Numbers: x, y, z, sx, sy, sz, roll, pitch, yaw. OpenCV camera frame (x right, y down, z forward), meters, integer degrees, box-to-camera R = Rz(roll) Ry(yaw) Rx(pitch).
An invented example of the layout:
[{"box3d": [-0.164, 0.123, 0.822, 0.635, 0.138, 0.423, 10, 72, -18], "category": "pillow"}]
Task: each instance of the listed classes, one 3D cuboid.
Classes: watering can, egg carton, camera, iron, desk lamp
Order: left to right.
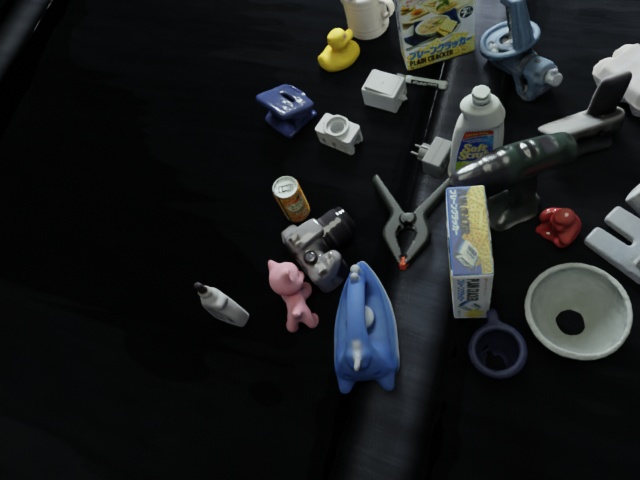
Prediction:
[{"box3d": [0.010, 0.004, 1.115, 0.137, 0.101, 0.143, -38, 62, -5], "category": "camera"}, {"box3d": [0.090, -0.566, 1.313, 0.172, 0.194, 0.101, 8, 67, 17], "category": "watering can"}, {"box3d": [0.071, 0.133, 1.016, 0.118, 0.142, 0.258, -7, 64, 11], "category": "iron"}, {"box3d": [0.625, -0.318, 1.136, 0.107, 0.069, 0.150, -35, 62, -4], "category": "egg carton"}, {"box3d": [0.554, -0.005, 0.922, 0.118, 0.214, 0.202, -44, 63, -8], "category": "desk lamp"}]

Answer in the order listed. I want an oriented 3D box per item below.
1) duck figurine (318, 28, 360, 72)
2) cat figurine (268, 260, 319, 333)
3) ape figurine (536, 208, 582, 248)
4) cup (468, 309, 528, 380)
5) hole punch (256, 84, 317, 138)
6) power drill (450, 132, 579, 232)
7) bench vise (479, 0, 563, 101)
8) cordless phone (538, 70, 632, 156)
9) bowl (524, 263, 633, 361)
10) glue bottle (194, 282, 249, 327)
[{"box3d": [0.039, -0.450, 1.332, 0.104, 0.086, 0.077, -31, 62, -2], "category": "duck figurine"}, {"box3d": [-0.055, 0.098, 1.077, 0.067, 0.118, 0.127, -19, 62, 5], "category": "cat figurine"}, {"box3d": [0.435, -0.030, 1.032, 0.076, 0.092, 0.078, -9, 63, 10], "category": "ape figurine"}, {"box3d": [0.294, 0.183, 0.964, 0.091, 0.095, 0.117, -7, 64, 10], "category": "cup"}, {"box3d": [-0.076, -0.304, 1.288, 0.108, 0.091, 0.101, 39, 79, 26], "category": "hole punch"}, {"box3d": [0.340, -0.101, 1.023, 0.229, 0.209, 0.075, -25, 62, 1], "category": "power drill"}, {"box3d": [0.411, -0.402, 1.142, 0.206, 0.220, 0.121, 34, 77, 25], "category": "bench vise"}, {"box3d": [0.494, -0.242, 1.066, 0.147, 0.185, 0.094, -20, 62, 4], "category": "cordless phone"}, {"box3d": [0.430, 0.128, 0.968, 0.167, 0.075, 0.167, -5, 64, 11], "category": "bowl"}, {"box3d": [-0.194, 0.115, 1.071, 0.078, 0.173, 0.037, 18, 70, 21], "category": "glue bottle"}]
